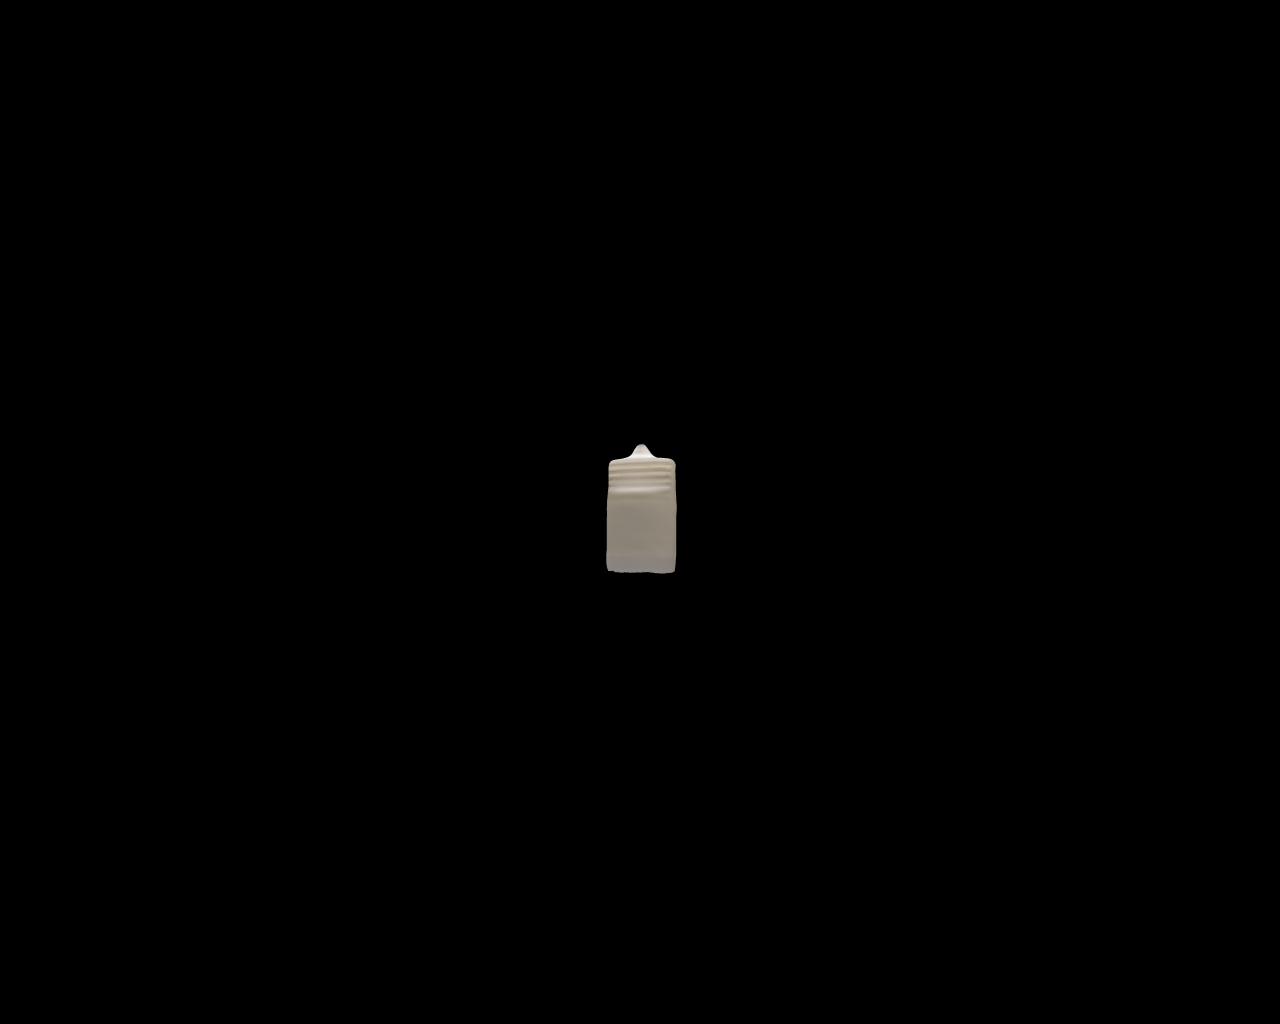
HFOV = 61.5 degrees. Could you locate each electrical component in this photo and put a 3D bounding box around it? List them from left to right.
[{"bbox_3d":[0.001,-0.003,0.650,0.043,0.081,0.043,0,-2,0],"label":"electrical component"}]
